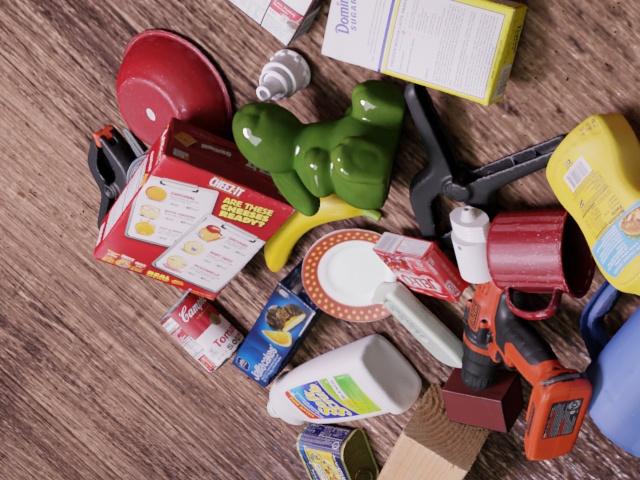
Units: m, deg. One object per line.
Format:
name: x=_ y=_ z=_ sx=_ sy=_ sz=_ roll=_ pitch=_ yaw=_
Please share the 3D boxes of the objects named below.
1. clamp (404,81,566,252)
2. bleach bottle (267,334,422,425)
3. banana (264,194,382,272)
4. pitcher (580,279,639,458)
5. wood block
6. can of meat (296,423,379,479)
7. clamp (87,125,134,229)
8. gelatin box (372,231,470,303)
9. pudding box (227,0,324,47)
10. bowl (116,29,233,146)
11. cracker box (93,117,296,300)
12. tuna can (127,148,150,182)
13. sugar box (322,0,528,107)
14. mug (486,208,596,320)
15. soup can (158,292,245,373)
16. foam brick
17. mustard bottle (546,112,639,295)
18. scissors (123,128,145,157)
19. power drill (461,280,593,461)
clamp: x=0.135 y=-0.067 z=1.079 sx=0.164 sy=0.036 sz=0.210 roll=29 pitch=140 yaw=3
bleach bottle: x=0.015 y=0.199 z=1.383 sx=0.102 sy=0.068 sz=0.251 roll=49 pitch=140 yaw=-9
banana: x=-0.017 y=-0.014 z=1.243 sx=0.198 sy=0.037 sz=0.069 roll=-26 pitch=104 yaw=46
pitcher: x=0.347 y=0.082 z=0.994 sx=0.149 sy=0.145 sz=0.243 roll=19 pitch=133 yaw=-2
wood block: x=0.132 y=0.284 z=1.337 sx=0.091 sy=0.090 sz=0.206 roll=31 pitch=140 yaw=11
can of meat: x=0.024 y=0.302 z=1.466 sx=0.084 sy=0.057 sz=0.102 roll=4 pitch=126 yaw=38
clamp: x=-0.252 y=-0.062 z=1.379 sx=0.120 sy=0.039 sz=0.171 roll=17 pitch=133 yaw=25
gelatin box: x=0.109 y=0.030 z=1.159 sx=0.073 sy=0.030 sz=0.089 roll=48 pitch=162 yaw=-30
pudding box: x=-0.037 y=-0.259 z=1.051 sx=0.090 sy=0.039 sz=0.114 roll=39 pitch=137 yaw=4
bowl: x=-0.181 y=-0.158 z=1.230 sx=0.162 sy=0.055 sz=0.162 roll=22 pitch=135 yaw=23
cracker box: x=-0.147 y=-0.031 z=1.248 sx=0.164 sy=0.072 sz=0.214 roll=22 pitch=137 yaw=-22
tuna can: x=-0.194 y=-0.072 z=1.314 sx=0.086 sy=0.033 sz=0.086 roll=9 pitch=117 yaw=18
sugar box: x=0.093 y=-0.194 z=0.987 sx=0.176 sy=0.048 sz=0.093 roll=23 pitch=115 yaw=24
mug: x=0.213 y=0.022 z=1.041 sx=0.082 sy=0.117 sz=0.093 roll=-1 pitch=159 yaw=35
soup can: x=-0.159 y=0.122 z=1.444 sx=0.102 sy=0.068 sz=0.069 roll=45 pitch=139 yaw=-5
foam brick: x=0.189 y=0.184 z=1.243 sx=0.078 sy=0.052 sz=0.051 roll=8 pitch=129 yaw=33
mustard bottle: x=0.273 y=-0.012 z=0.938 sx=0.192 sy=0.058 sz=0.096 roll=67 pitch=147 yaw=27
scissors: x=-0.177 y=-0.054 z=1.348 sx=0.096 sy=0.016 sz=0.202 roll=2 pitch=125 yaw=34
power drill: x=0.204 y=0.136 z=1.113 sx=0.188 sy=0.057 sz=0.184 roll=-118 pitch=24 yaw=-47
